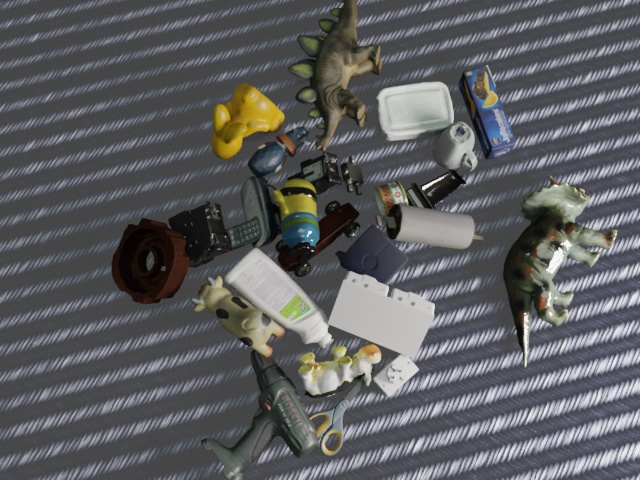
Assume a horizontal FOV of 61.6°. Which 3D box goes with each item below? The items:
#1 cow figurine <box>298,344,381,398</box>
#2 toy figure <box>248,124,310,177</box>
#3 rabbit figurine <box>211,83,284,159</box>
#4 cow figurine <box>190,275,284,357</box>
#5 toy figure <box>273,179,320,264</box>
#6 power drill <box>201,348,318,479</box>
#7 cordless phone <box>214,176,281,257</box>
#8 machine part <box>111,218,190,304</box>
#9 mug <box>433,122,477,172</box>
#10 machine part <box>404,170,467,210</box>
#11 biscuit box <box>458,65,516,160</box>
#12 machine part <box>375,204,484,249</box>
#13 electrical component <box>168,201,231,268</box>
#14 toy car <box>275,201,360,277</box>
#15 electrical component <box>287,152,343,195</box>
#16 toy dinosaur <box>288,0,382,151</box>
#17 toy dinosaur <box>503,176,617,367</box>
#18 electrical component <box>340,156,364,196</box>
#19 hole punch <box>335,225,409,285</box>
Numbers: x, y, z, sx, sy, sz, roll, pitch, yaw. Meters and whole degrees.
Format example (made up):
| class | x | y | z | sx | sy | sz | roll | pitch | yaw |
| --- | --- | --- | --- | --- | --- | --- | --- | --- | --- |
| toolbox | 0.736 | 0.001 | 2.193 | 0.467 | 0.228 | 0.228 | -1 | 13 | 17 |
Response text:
| class | x | y | z | sx | sy | sz | roll | pitch | yaw |
| --- | --- | --- | --- | --- | --- | --- | --- | --- | --- |
| cow figurine | 0.045 | 0.267 | 1.077 | 0.167 | 0.068 | 0.098 | -12 | 112 | 0 |
| toy figure | -0.091 | -0.202 | 1.203 | 0.154 | 0.064 | 0.058 | -39 | 41 | -12 |
| rabbit figurine | -0.176 | -0.249 | 1.184 | 0.122 | 0.162 | 0.173 | 41 | 99 | -2 |
| cow figurine | -0.177 | 0.147 | 1.083 | 0.195 | 0.127 | 0.085 | 28 | 74 | 37 |
| toy figure | -0.041 | -0.044 | 1.112 | 0.089 | 0.082 | 0.180 | -12 | 57 | -3 |
| power drill | -0.130 | 0.356 | 1.064 | 0.207 | 0.086 | 0.232 | -37 | 70 | -14 |
| cordless phone | -0.176 | -0.044 | 1.164 | 0.184 | 0.088 | 0.146 | -19 | 76 | 16 |
| machine part | -0.351 | 0.044 | 1.118 | 0.180 | 0.056 | 0.179 | -3 | 83 | 28 |
| mug | 0.300 | -0.200 | 1.167 | 0.081 | 0.107 | 0.109 | -30 | 76 | -4 |
| machine part | 0.252 | -0.109 | 1.182 | 0.139 | 0.039 | 0.084 | -29 | 72 | -4 |
| biscuit box | 0.375 | -0.286 | 1.208 | 0.059 | 0.062 | 0.202 | -16 | 76 | -1 |
| machine part | 0.229 | -0.028 | 1.118 | 0.243 | 0.079 | 0.079 | 7 | 76 | -15 |
| electrical component | -0.264 | -0.005 | 1.141 | 0.134 | 0.058 | 0.115 | -24 | 73 | 21 |
| toy car | -0.002 | -0.003 | 1.155 | 0.202 | 0.053 | 0.089 | -38 | 59 | -8 |
| electrical component | -0.013 | -0.139 | 1.187 | 0.119 | 0.047 | 0.075 | -25 | 70 | 36 |
| toy dinosaur | 0.040 | -0.412 | 1.229 | 0.199 | 0.105 | 0.471 | 13 | 73 | 8 |
| toy dinosaur | 0.455 | 0.041 | 1.105 | 0.192 | 0.131 | 0.405 | 33 | 84 | 21 |
| electrical component | 0.069 | -0.145 | 1.182 | 0.021 | 0.063 | 0.094 | -18 | 73 | 32 |
| hole punch | 0.114 | 0.041 | 1.126 | 0.142 | 0.092 | 0.116 | 44 | 85 | 7 |
